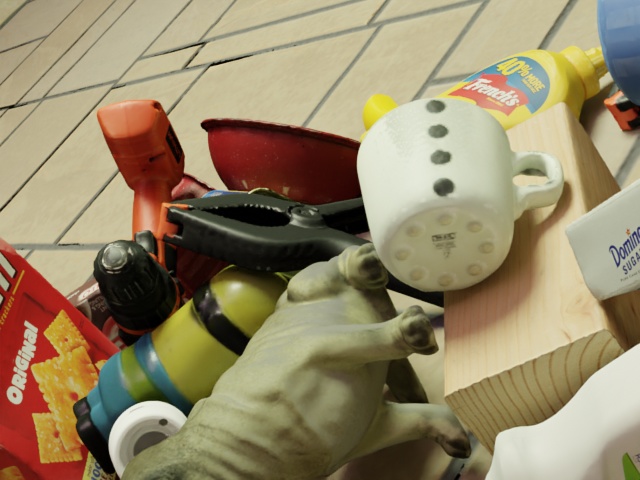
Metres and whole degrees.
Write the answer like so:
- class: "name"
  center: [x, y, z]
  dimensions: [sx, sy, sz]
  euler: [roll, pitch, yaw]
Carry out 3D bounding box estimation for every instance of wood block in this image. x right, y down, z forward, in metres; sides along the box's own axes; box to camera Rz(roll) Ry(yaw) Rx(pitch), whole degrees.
- class: "wood block"
  center: [0.129, 0.025, 0.606]
  dimensions: [0.091, 0.090, 0.206]
  euler: [-27, 31, 24]

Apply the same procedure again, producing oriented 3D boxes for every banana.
- class: "banana"
  center: [0.084, -0.097, 0.904]
  dimensions: [0.069, 0.037, 0.198]
  euler: [-29, 23, -26]

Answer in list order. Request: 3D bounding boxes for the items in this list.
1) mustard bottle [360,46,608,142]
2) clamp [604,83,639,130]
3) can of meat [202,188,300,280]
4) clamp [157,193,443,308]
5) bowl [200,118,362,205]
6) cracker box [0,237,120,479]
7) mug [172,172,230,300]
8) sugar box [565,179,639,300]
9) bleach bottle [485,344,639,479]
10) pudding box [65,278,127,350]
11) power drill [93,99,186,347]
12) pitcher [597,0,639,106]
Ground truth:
- class: "mustard bottle"
  center: [0.131, -0.090, 0.787]
  dimensions: [0.191, 0.058, 0.096]
  euler: [-29, 36, -3]
- class: "clamp"
  center: [0.272, -0.141, 0.731]
  dimensions: [0.171, 0.039, 0.120]
  euler: [-49, 23, -5]
- class: "can of meat"
  center: [-0.042, -0.003, 0.844]
  dimensions: [0.084, 0.102, 0.057]
  euler: [8, 77, 58]
- class: "clamp"
  center: [-0.005, 0.001, 0.741]
  dimensions: [0.165, 0.209, 0.036]
  euler: [-131, 48, -58]
- class: "bowl"
  center: [-0.025, -0.057, 0.889]
  dimensions: [0.162, 0.161, 0.055]
  euler: [5, 84, 54]
- class: "cracker box"
  center: [-0.224, 0.106, 0.784]
  dimensions: [0.072, 0.213, 0.164]
  euler: [-28, 30, 22]
- class: "mug"
  center: [-0.116, 0.003, 0.955]
  dimensions: [0.081, 0.093, 0.117]
  euler: [-53, 0, -14]
- class: "sugar box"
  center: [0.213, -0.019, 0.492]
  dimensions: [0.176, 0.048, 0.093]
  euler: [-16, -12, -20]
- class: "bleach bottle"
  center: [0.169, 0.074, 0.468]
  dimensions: [0.251, 0.102, 0.068]
  euler: [-28, 21, 19]
- class: "pudding box"
  center: [-0.187, 0.085, 0.905]
  dimensions: [0.114, 0.090, 0.039]
  euler: [-30, 27, 19]
- class: "power drill"
  center: [-0.136, -0.011, 0.817]
  dimensions: [0.057, 0.184, 0.187]
  euler: [-7, 64, 1]
- class: "pitcher"
  center: [0.284, -0.127, 0.592]
  dimensions: [0.243, 0.145, 0.149]
  euler: [-2, 37, 45]
